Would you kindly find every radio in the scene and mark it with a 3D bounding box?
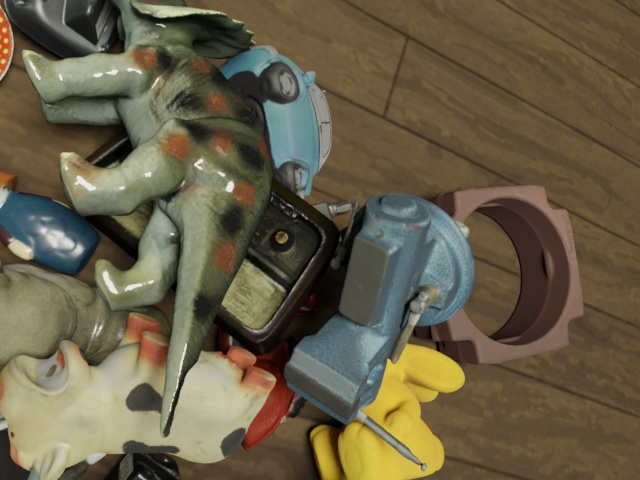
[{"bbox_3d":[-0.101,-0.014,0.497,0.230,0.073,0.131,37,69,7],"label":"radio"}]

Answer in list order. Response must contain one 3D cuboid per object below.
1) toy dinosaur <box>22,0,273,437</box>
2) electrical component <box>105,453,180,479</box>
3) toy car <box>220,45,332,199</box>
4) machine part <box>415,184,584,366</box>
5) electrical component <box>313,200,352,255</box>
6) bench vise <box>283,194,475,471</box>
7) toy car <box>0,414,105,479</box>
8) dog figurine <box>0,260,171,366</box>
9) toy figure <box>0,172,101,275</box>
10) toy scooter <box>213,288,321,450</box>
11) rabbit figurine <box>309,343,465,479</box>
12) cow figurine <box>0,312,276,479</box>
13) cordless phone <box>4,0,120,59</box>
[{"bbox_3d":[-0.106,-0.077,0.424,0.192,0.131,0.405,-20,75,-19],"label":"toy dinosaur"},{"bbox_3d":[-0.175,0.248,0.451,0.058,0.115,0.134,40,75,-10],"label":"electrical component"},{"bbox_3d":[-0.035,-0.118,0.562,0.103,0.109,0.161,-21,101,-40],"label":"toy car"},{"bbox_3d":[0.206,0.039,0.647,0.201,0.087,0.201,-6,84,-23],"label":"machine part"},{"bbox_3d":[-0.003,-0.002,0.589,0.102,0.045,0.078,-9,88,-23],"label":"electrical component"},{"bbox_3d":[0.074,0.049,0.483,0.240,0.129,0.223,-31,128,-49],"label":"bench vise"},{"bbox_3d":[-0.279,0.185,0.445,0.202,0.056,0.073,-17,97,-16],"label":"toy car"},{"bbox_3d":[-0.214,0.069,0.433,0.190,0.172,0.121,11,91,-13],"label":"dog figurine"},{"bbox_3d":[-0.275,-0.024,0.474,0.154,0.064,0.057,33,104,-12],"label":"toy figure"},{"bbox_3d":[-0.054,0.108,0.541,0.135,0.075,0.184,-7,82,-22],"label":"toy scooter"},{"bbox_3d":[0.069,0.158,0.564,0.162,0.122,0.173,-6,67,-16],"label":"rabbit figurine"},{"bbox_3d":[-0.143,0.127,0.413,0.194,0.086,0.127,26,86,-35],"label":"cow figurine"},{"bbox_3d":[-0.273,-0.263,0.505,0.184,0.089,0.146,19,78,-7],"label":"cordless phone"}]
